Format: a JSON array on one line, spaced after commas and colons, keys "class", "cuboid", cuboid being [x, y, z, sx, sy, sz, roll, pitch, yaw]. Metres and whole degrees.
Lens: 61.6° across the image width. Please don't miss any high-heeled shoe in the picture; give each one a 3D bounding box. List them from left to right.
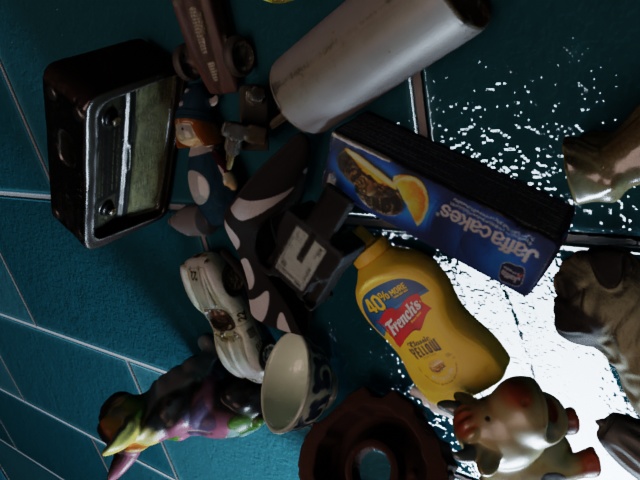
[{"class": "high-heeled shoe", "cuboid": [-0.029, 0.011, 0.574, 0.145, 0.086, 0.248, 42, 138, 4]}]

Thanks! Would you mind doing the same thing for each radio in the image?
[{"class": "radio", "cuboid": [-0.238, -0.103, 0.623, 0.073, 0.131, 0.229, 37, 133, 17]}]

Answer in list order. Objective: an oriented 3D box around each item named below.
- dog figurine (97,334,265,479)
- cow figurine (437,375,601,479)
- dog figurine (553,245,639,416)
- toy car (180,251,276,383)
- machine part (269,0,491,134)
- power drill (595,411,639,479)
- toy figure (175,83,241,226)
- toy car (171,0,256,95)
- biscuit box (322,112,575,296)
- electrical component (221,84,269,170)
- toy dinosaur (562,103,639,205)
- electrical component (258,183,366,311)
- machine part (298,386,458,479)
[{"class": "dog figurine", "cuboid": [-0.198, 0.253, 0.757, 0.192, 0.219, 0.108, 31, 135, 20]}, {"class": "cow figurine", "cuboid": [0.176, 0.196, 0.486, 0.127, 0.086, 0.194, -9, 125, 1]}, {"class": "dog figurine", "cuboid": [0.270, 0.092, 0.395, 0.121, 0.172, 0.191, -37, 53, 25]}, {"class": "toy car", "cuboid": [-0.119, 0.108, 0.716, 0.074, 0.056, 0.201, -7, 112, 40]}, {"class": "machine part", "cuboid": [0.039, -0.151, 0.418, 0.243, 0.079, 0.079, -25, 100, 44]}, {"class": "power drill", "cuboid": [0.321, 0.268, 0.470, 0.232, 0.086, 0.207, 26, 122, 20]}, {"class": "toy figure", "cuboid": [-0.125, -0.094, 0.596, 0.064, 0.058, 0.154, -9, 110, 16]}, {"class": "toy car", "cuboid": [-0.121, -0.237, 0.507, 0.089, 0.053, 0.201, 7, 120, 31]}, {"class": "biscuit box", "cuboid": [0.102, -0.036, 0.452, 0.203, 0.063, 0.059, 30, 133, 20]}, {"class": "electrical component", "cuboid": [-0.073, -0.111, 0.522, 0.102, 0.045, 0.078, -122, 30, -69]}, {"class": "toy dinosaur", "cuboid": [0.241, -0.073, 0.295, 0.199, 0.105, 0.470, -7, 116, 37]}, {"class": "electrical component", "cuboid": [-0.001, -0.001, 0.496, 0.075, 0.048, 0.119, 36, 120, 17]}, {"class": "machine part", "cuboid": [0.064, 0.256, 0.597, 0.180, 0.179, 0.056, 5, 160, 36]}]
